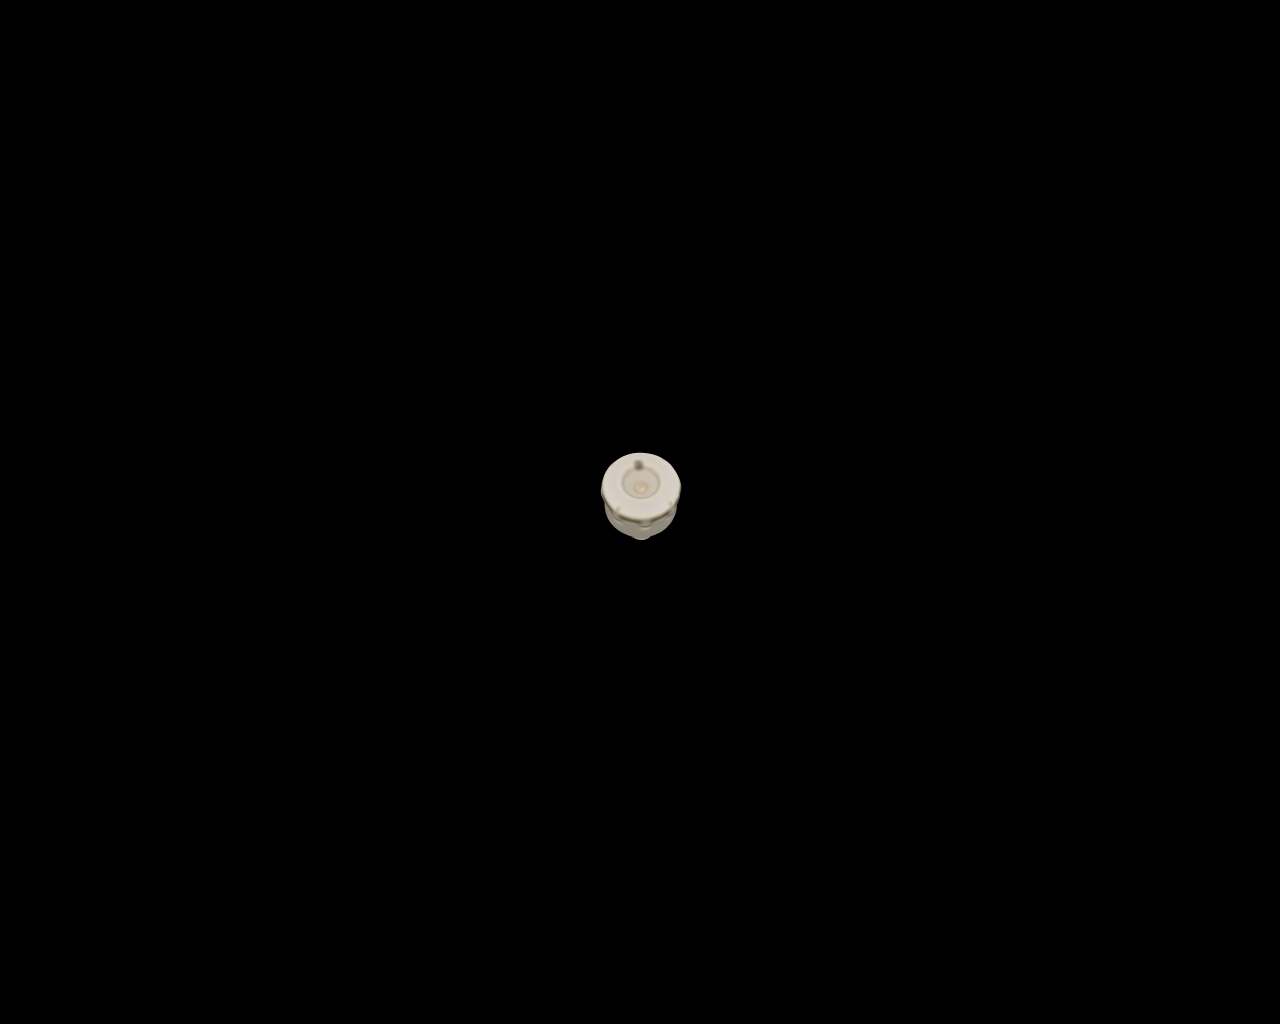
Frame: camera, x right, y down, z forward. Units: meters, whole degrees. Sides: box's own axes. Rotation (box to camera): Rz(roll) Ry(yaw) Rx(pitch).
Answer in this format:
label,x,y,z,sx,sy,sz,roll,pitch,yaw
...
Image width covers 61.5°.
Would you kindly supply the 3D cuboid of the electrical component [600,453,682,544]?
label,x,y,z,sx,sy,sz,roll,pitch,yaw
electrical component,0.001,-0.003,0.650,0.048,0.048,0.062,0,-29,0
